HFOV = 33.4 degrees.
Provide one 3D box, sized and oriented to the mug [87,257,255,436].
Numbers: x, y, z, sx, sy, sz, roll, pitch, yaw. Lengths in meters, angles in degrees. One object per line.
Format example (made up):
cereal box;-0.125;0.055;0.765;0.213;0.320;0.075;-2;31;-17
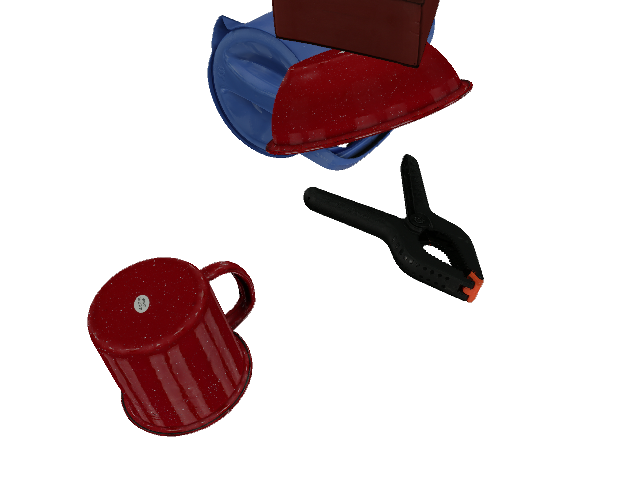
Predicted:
mug;-0.090;0.058;0.694;0.117;0.081;0.093;-38;47;-19

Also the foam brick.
foam brick;0.020;-0.128;0.533;0.078;0.053;0.051;14;-25;10

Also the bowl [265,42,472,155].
bowl;0.028;-0.116;0.793;0.162;0.055;0.162;-17;14;4

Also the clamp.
clamp;0.091;-0.010;1.156;0.164;0.036;0.210;-16;52;-31

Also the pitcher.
pitcher;0.018;-0.182;1.074;0.145;0.149;0.242;15;37;35
